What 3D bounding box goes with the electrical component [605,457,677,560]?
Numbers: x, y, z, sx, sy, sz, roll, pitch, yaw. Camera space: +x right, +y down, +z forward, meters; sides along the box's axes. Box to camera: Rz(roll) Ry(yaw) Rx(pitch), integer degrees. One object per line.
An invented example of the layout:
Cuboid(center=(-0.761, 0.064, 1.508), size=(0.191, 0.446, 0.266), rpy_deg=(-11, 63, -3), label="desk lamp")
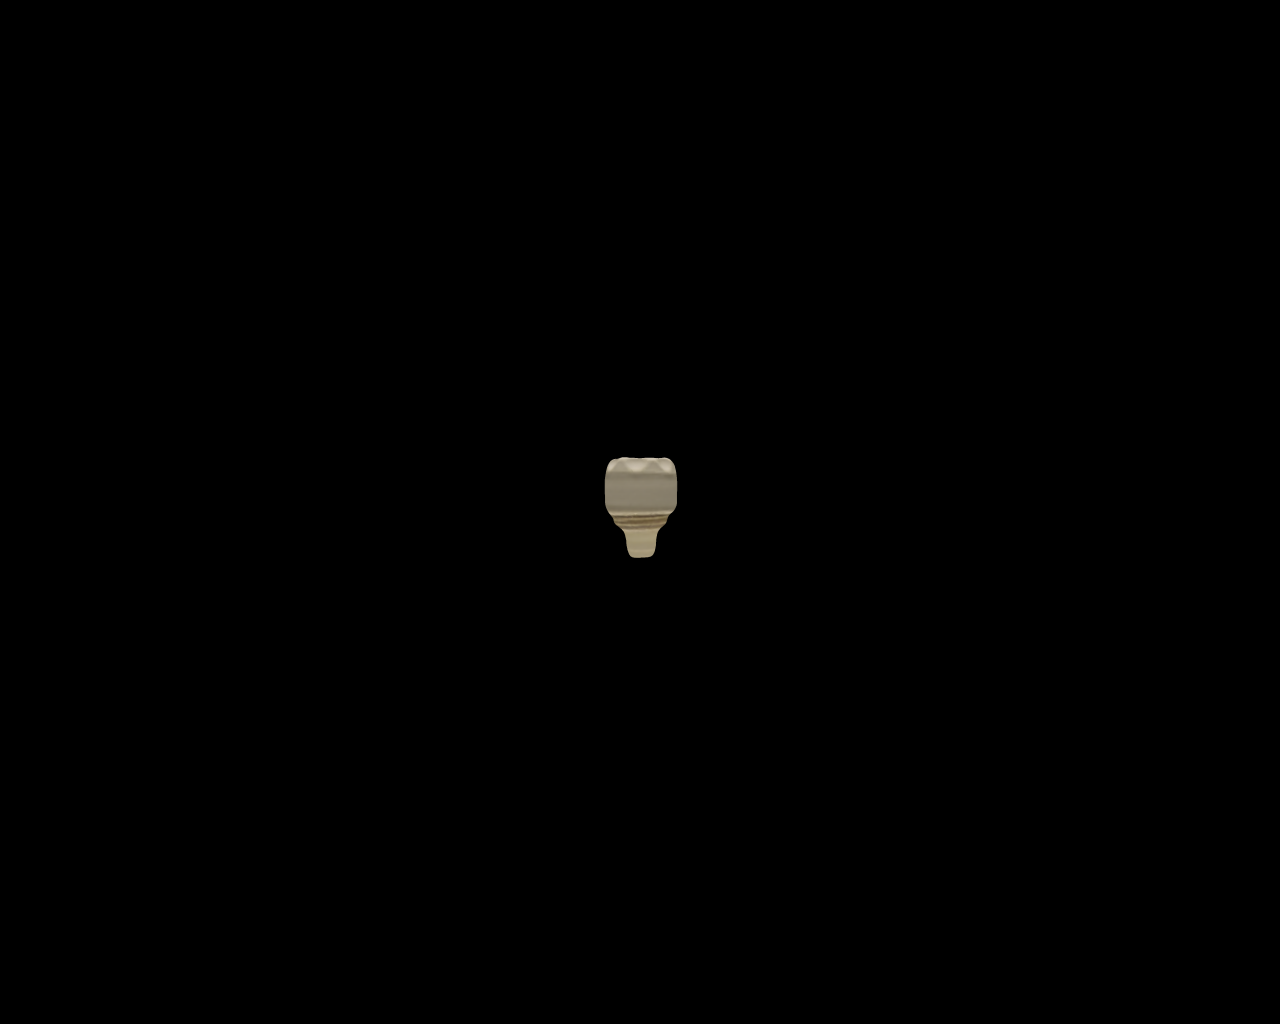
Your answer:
Cuboid(center=(0.001, -0.003, 0.650), size=(0.043, 0.062, 0.043), rpy_deg=(0, 2, 0), label="electrical component")
